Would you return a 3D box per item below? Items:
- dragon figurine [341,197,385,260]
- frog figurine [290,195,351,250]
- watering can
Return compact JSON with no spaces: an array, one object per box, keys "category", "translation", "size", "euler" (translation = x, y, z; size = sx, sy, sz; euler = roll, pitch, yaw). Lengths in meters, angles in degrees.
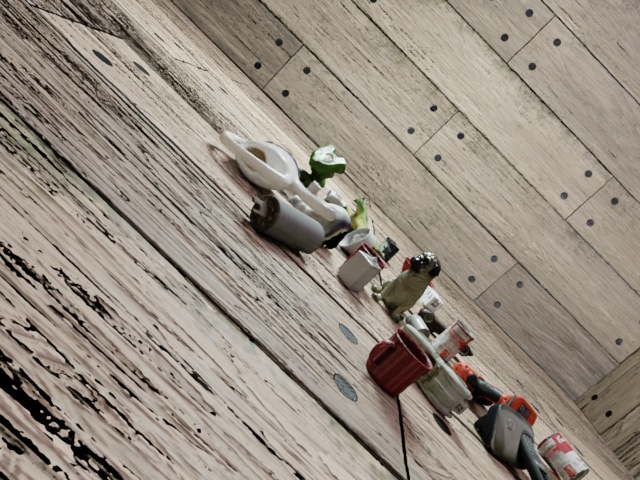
[{"category":"dragon figurine","translation":[0.159,-0.029,1.840],"size":[0.244,0.121,0.411],"euler":[65,16,5]},{"category":"frog figurine","translation":[0.004,-0.067,1.332],"size":[0.138,0.121,0.161],"euler":[-4,59,-51]},{"category":"watering can","translation":[-0.098,-0.162,1.290],"size":[0.348,0.103,0.226],"euler":[37,11,1]}]
